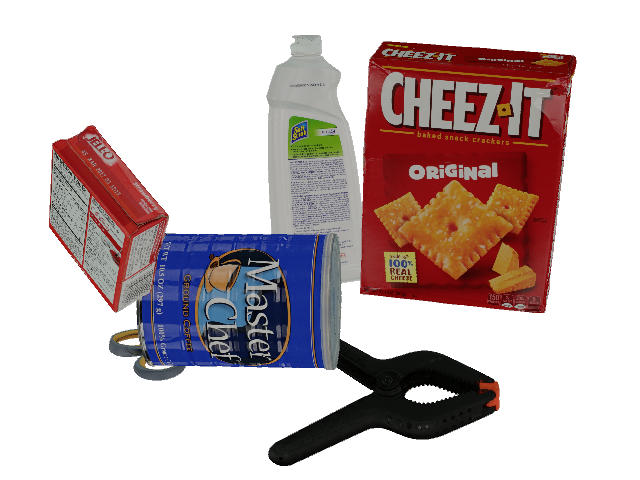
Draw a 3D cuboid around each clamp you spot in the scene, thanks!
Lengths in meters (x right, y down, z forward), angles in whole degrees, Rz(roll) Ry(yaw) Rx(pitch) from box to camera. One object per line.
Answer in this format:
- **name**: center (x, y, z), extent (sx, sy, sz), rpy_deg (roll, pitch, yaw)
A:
- **clamp**: center (0.056, 0.148, 0.980), extent (0.210, 0.036, 0.164), rpy_deg (5, 44, 15)

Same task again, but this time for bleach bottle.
- **bleach bottle**: center (-0.003, -0.083, 1.092), extent (0.102, 0.251, 0.068), rpy_deg (-6, 14, -17)

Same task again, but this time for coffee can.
- **coffee can**: center (-0.057, 0.045, 0.806), extent (0.140, 0.103, 0.102), rpy_deg (0, 0, 6)

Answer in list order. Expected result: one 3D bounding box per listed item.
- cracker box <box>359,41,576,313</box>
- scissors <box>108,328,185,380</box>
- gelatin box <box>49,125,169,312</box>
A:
- **cracker box**: center (0.121, -0.051, 0.903), extent (0.164, 0.214, 0.072), rpy_deg (7, 24, 12)
- **scissors**: center (-0.126, 0.119, 1.160), extent (0.201, 0.016, 0.096), rpy_deg (0, 27, -20)
- **gelatin box**: center (-0.124, -0.012, 0.617), extent (0.030, 0.073, 0.089), rpy_deg (-31, -20, -31)
